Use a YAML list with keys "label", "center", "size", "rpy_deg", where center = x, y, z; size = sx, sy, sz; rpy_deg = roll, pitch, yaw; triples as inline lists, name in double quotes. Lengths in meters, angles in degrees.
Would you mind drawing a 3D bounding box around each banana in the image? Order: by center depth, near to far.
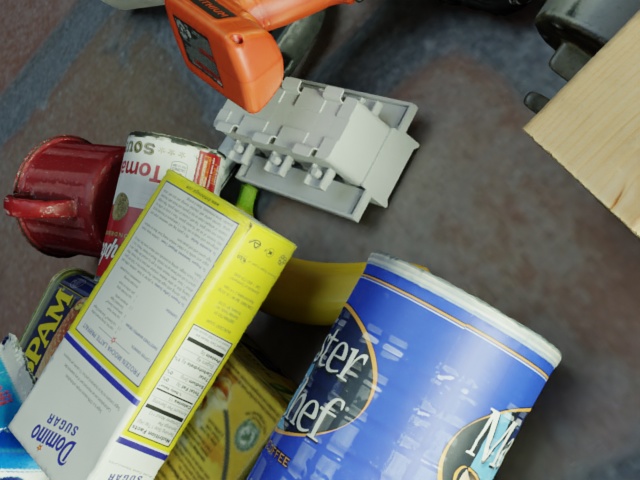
- label: "banana"
  center: [-0.016, 0.016, 0.648]
  size: [0.198, 0.037, 0.069]
  rpy_deg: [27, 86, 48]

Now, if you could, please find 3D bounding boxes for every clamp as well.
- label: "clamp"
  center: [-0.015, -0.188, 0.771]
  size: [0.120, 0.039, 0.171]
  rpy_deg: [-29, 48, 43]

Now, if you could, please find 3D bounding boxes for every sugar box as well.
- label: "sugar box"
  center: [-0.095, 0.055, 0.591]
  size: [0.093, 0.048, 0.176]
  rpy_deg: [31, 90, 48]

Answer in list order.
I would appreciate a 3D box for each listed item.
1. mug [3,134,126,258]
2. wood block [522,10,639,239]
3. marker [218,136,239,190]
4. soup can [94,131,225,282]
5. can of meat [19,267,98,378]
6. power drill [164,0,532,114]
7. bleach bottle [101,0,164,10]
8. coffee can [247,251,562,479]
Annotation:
- label: "mug"
  center: [-0.168, -0.028, 0.765]
  size: [0.082, 0.117, 0.093]
  rpy_deg: [8, 98, 40]
- label: "wood block"
  center: [0.205, -0.082, 0.462]
  size: [0.206, 0.090, 0.091]
  rpy_deg: [-47, 43, 12]
- label: "marker"
  center: [-0.090, -0.021, 0.754]
  size: [0.121, 0.020, 0.020]
  rpy_deg: [-55, 42, 1]
- label: "soup can"
  center: [-0.105, -0.015, 0.710]
  size: [0.069, 0.068, 0.102]
  rpy_deg: [9, 85, 46]
- label: "can of meat"
  center: [-0.158, 0.080, 0.729]
  size: [0.084, 0.057, 0.102]
  rpy_deg: [21, 82, 45]
- label: "power drill"
  center: [0.014, -0.148, 0.654]
  size: [0.187, 0.057, 0.185]
  rpy_deg: [-30, 38, -19]
- label: "bleach bottle"
  center: [-0.105, -0.238, 0.841]
  size: [0.251, 0.068, 0.102]
  rpy_deg: [12, 77, 54]
- label: "coffee can"
  center: [0.035, 0.091, 0.505]
  size: [0.103, 0.102, 0.140]
  rpy_deg: [25, 84, 48]
